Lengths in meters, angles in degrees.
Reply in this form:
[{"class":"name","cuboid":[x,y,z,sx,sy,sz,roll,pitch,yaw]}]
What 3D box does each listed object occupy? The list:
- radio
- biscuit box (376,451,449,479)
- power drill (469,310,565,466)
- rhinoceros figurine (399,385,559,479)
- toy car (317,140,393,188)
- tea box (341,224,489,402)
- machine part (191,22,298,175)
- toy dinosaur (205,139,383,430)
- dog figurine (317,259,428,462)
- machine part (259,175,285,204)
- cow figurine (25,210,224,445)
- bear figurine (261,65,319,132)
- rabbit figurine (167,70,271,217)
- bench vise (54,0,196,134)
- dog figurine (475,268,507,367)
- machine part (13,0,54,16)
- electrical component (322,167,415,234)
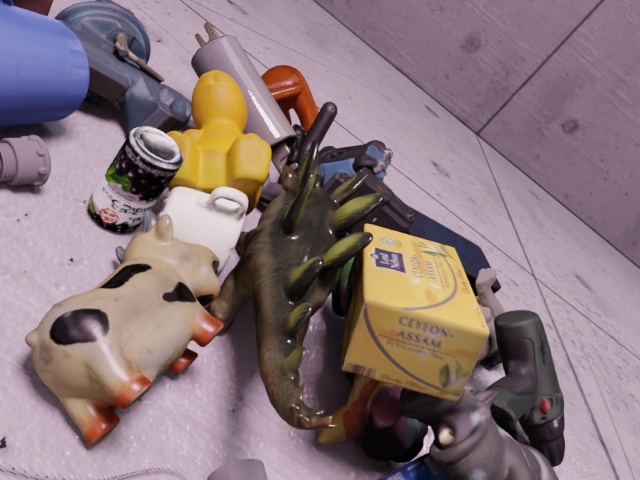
[{"class":"radio","cuboid":[0.208,0.031,0.951,0.229,0.073,0.131,24,32,-27]},{"class":"biscuit box","cuboid":[0.061,0.233,0.453,0.202,0.063,0.059,5,43,-51]},{"class":"power drill","cuboid":[0.244,0.215,0.654,0.207,0.086,0.231,-18,100,-44]},{"class":"rhinoceros figurine","cuboid":[0.145,0.182,0.468,0.190,0.073,0.112,41,37,-22]},{"class":"toy car","cuboid":[0.044,-0.097,0.879,0.109,0.162,0.102,-60,139,-52]},{"class":"tea box","cuboid":[0.075,0.052,0.467,0.098,0.068,0.170,15,22,-3]},{"class":"machine part","cuboid":[-0.107,-0.194,0.754,0.243,0.079,0.079,58,28,2]},{"class":"toy dinosaur","cuboid":[-0.027,0.020,0.508,0.105,0.198,0.472,23,28,-16]},{"class":"dog figurine","cuboid":[0.058,0.117,0.565,0.191,0.108,0.219,60,29,-7]},{"class":"machine part","cuboid":[-0.034,-0.047,0.736,0.139,0.039,0.084,27,36,18]},{"class":"cow figurine","cuboid":[-0.147,0.053,0.438,0.127,0.085,0.195,46,28,1]},{"class":"bear figurine","cuboid":[-0.102,-0.215,0.894,0.196,0.120,0.131,-40,125,-39]},{"class":"rabbit figurine","cuboid":[-0.112,-0.113,0.639,0.162,0.122,0.173,72,10,-69]},{"class":"bench vise","cuboid":[-0.251,-0.238,0.700,0.223,0.129,0.241,13,45,-42]},{"class":"dog figurine","cuboid":[0.230,0.154,0.784,0.172,0.121,0.190,-54,124,-24]},{"class":"machine part","cuboid":[-0.355,-0.263,0.506,0.087,0.201,0.201,39,26,6]},{"class":"electrical component","cuboid":[0.057,-0.039,0.806,0.134,0.115,0.058,38,24,-7]}]
